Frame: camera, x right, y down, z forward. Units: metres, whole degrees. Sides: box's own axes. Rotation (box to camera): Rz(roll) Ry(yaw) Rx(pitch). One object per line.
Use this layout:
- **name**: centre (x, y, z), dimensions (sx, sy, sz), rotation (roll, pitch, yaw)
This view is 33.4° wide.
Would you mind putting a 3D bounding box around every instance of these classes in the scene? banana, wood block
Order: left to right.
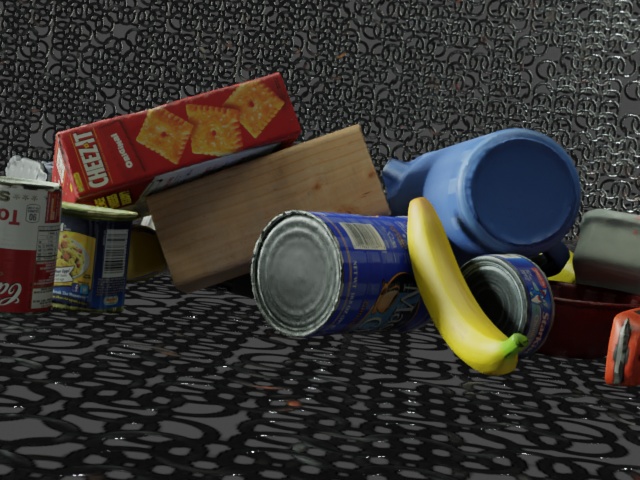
- **wood block**: centre (-0.047, -0.027, 1.000), dimensions (0.206, 0.090, 0.091), rotation (-19, -7, -1)
- **banana**: centre (0.109, 0.044, 0.824), dimensions (0.037, 0.070, 0.198), rotation (4, 31, -26)

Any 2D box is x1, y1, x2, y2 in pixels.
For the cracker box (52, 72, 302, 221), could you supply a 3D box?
- **cracker box**: centre (-0.142, -0.079, 1.015), dimensions (0.213, 0.072, 0.164), rotation (-17, -8, -18)

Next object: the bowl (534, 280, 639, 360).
- **bowl**: centre (0.209, 0.069, 0.943), dimensions (0.162, 0.055, 0.162), rotation (7, 4, -1)

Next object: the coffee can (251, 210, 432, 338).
- **coffee can**: centre (0.027, 0.028, 0.898), dimensions (0.103, 0.103, 0.140), rotation (10, 6, 43)

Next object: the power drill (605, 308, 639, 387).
- **power drill**: centre (0.320, 0.093, 0.787), dimensions (0.188, 0.057, 0.184), rotation (9, 5, 33)

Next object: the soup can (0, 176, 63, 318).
- **soup can**: centre (-0.237, 0.004, 0.824), dimensions (0.068, 0.102, 0.068), rotation (7, 5, -1)

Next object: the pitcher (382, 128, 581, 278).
- **pitcher**: centre (0.157, -0.027, 0.990), dimensions (0.149, 0.145, 0.243), rotation (-8, -1, -9)

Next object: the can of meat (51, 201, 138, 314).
- **can of meat**: centre (-0.205, 0.013, 0.880), dimensions (0.102, 0.084, 0.057), rotation (8, 4, 24)

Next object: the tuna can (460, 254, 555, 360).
- **tuna can**: centre (0.143, 0.054, 0.853), dimensions (0.033, 0.086, 0.086), rotation (1, 7, -41)

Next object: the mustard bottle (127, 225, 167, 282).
- **mustard bottle**: centre (-0.199, 0.015, 1.022), dimensions (0.096, 0.058, 0.191), rotation (-6, 0, 16)
